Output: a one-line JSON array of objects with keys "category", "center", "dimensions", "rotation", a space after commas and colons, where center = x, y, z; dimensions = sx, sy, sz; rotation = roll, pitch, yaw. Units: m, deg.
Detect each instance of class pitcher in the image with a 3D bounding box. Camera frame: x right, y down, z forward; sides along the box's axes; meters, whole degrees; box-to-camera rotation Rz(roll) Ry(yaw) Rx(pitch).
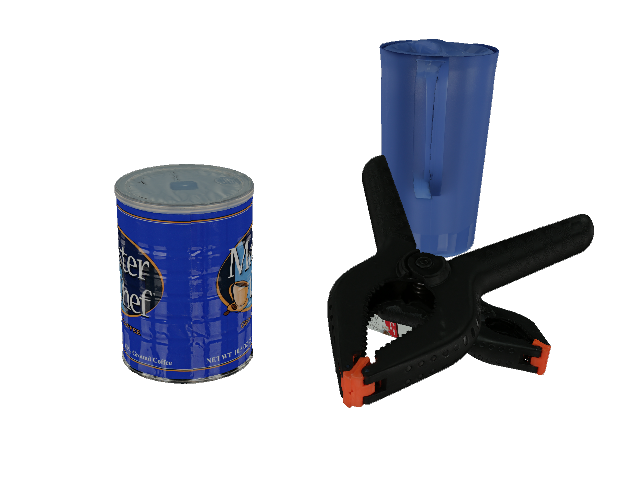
[{"category": "pitcher", "center": [0.127, -0.105, 1.221], "dimensions": [0.149, 0.243, 0.145], "rotation": [-10, 21, -32]}]

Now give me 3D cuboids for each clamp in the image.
[{"category": "clamp", "center": [0.058, 0.020, 0.676], "dimensions": [0.165, 0.036, 0.209], "rotation": [23, 47, 27]}, {"category": "clamp", "center": [0.150, 0.075, 1.023], "dimensions": [0.172, 0.039, 0.120], "rotation": [25, 37, 30]}]

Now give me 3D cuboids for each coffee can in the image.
[{"category": "coffee can", "center": [-0.102, 0.023, 0.811], "dimensions": [0.103, 0.140, 0.103], "rotation": [1, 20, -1]}]

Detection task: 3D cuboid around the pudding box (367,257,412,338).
[{"category": "pudding box", "center": [0.102, 0.075, 1.217], "dimensions": [0.114, 0.090, 0.039], "rotation": [16, 50, 23]}]
